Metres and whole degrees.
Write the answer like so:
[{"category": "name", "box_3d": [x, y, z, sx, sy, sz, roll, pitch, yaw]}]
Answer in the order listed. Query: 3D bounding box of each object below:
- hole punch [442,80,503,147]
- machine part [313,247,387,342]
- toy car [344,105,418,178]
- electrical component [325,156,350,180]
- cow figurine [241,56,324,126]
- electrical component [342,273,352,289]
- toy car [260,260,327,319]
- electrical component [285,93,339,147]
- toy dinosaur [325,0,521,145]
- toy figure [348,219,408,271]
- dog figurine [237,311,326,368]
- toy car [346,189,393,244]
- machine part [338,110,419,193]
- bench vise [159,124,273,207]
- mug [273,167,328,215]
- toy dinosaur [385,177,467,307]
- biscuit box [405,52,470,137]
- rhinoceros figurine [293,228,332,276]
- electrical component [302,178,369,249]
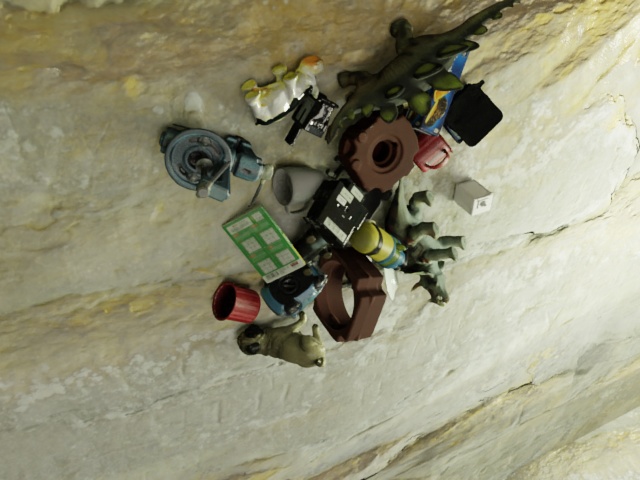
[{"category": "hole punch", "box_3d": [0.343, -0.290, 1.252, 0.142, 0.092, 0.115, -43, 102, 9]}, {"category": "machine part", "box_3d": [0.067, 0.131, 1.318, 0.087, 0.202, 0.200, -2, 123, -30]}, {"category": "toy car", "box_3d": [0.132, -0.216, 1.197, 0.202, 0.053, 0.089, -43, 127, -3]}, {"category": "electrical component", "box_3d": [0.059, -0.153, 1.228, 0.094, 0.021, 0.063, 23, 110, -39]}, {"category": "cow figurine", "box_3d": [-0.061, -0.283, 1.036, 0.167, 0.068, 0.098, -27, 138, -4]}, {"category": "electrical component", "box_3d": [0.110, 0.099, 1.424, 0.102, 0.045, 0.078, 0, 121, -29]}, {"category": "toy car", "box_3d": [-0.061, 0.125, 1.323, 0.162, 0.109, 0.102, -36, 156, -15]}, {"category": "electrical component", "box_3d": [-0.021, -0.239, 1.086, 0.047, 0.075, 0.119, 18, 109, -35]}, {"category": "toy dinosaur", "box_3d": [0.195, -0.341, 1.048, 0.471, 0.199, 0.105, -41, 135, 6]}, {"category": "toy figure", "box_3d": [0.144, 0.016, 1.270, 0.180, 0.089, 0.082, 37, 96, -34]}, {"category": "dog figurine", "box_3d": [-0.098, 0.278, 1.363, 0.190, 0.173, 0.121, -13, 117, -29]}, {"category": "toy car", "box_3d": [0.101, -0.079, 1.284, 0.073, 0.056, 0.201, 22, 109, -33]}, {"category": "machine part", "box_3d": [0.128, -0.188, 1.143, 0.179, 0.056, 0.179, -12, 118, -24]}, {"category": "bench vise", "box_3d": [-0.187, -0.127, 0.980, 0.223, 0.241, 0.129, 28, 111, -23]}, {"category": "mug", "box_3d": [-0.037, -0.109, 1.166, 0.107, 0.081, 0.109, -14, 116, -33]}, {"category": "toy dinosaur", "box_3d": [0.237, -0.009, 1.362, 0.192, 0.131, 0.404, -18, 124, 35]}, {"category": "biscuit box", "box_3d": [0.251, -0.329, 1.150, 0.063, 0.059, 0.202, 12, 102, -33]}, {"category": "rhinoceros figurine", "box_3d": [-0.003, -0.004, 1.248, 0.073, 0.112, 0.190, 37, 117, -13]}, {"category": "electrical component", "box_3d": [0.039, -0.064, 1.152, 0.114, 0.058, 0.134, 46, 67, -35]}]
